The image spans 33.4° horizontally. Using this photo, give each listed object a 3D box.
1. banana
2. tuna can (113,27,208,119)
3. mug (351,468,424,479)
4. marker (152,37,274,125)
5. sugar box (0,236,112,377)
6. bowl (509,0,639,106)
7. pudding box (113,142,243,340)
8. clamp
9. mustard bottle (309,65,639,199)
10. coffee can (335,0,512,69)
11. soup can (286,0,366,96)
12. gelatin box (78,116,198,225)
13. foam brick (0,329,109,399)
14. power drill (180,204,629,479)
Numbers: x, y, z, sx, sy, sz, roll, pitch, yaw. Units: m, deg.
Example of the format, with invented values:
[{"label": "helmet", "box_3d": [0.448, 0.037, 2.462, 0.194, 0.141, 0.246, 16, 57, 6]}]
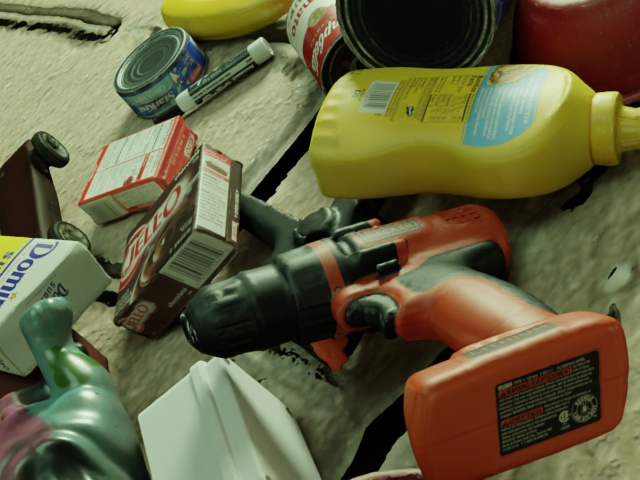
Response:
[{"label": "banana", "box_3d": [-0.097, -0.214, 0.987, 0.198, 0.037, 0.069, 21, 71, 51]}, {"label": "tuna can", "box_3d": [-0.146, -0.153, 0.973, 0.086, 0.033, 0.086, -25, 39, 22]}, {"label": "mug", "box_3d": [0.052, 0.150, 0.427, 0.117, 0.081, 0.093, -1, 18, 5]}, {"label": "marker", "box_3d": [-0.094, -0.133, 0.917, 0.121, 0.020, 0.020, -32, 37, 13]}, {"label": "sugar box", "box_3d": [-0.236, 0.041, 0.762, 0.177, 0.048, 0.093, 0, 43, 47]}, {"label": "bowl", "box_3d": [0.180, -0.155, 0.659, 0.162, 0.055, 0.162, -25, 39, 22]}, {"label": "pudding box", "box_3d": [-0.098, 0.002, 0.738, 0.114, 0.039, 0.090, -44, 32, 33]}, {"label": "clamp", "box_3d": [-0.004, 0.001, 0.683, 0.165, 0.036, 0.210, -23, 37, 25]}, {"label": "mustard bottle", "box_3d": [0.096, -0.064, 0.617, 0.192, 0.058, 0.096, 2, 41, 25]}, {"label": "coffee can", "box_3d": [0.080, -0.177, 0.702, 0.103, 0.103, 0.140, -15, 27, 32]}, {"label": "soup can", "box_3d": [0.019, -0.144, 0.784, 0.068, 0.068, 0.102, -37, 35, 6]}, {"label": "gelatin box", "box_3d": [-0.149, -0.057, 0.880, 0.089, 0.030, 0.073, -16, 42, 30]}, {"label": "foam brick", "box_3d": [-0.188, 0.106, 0.731, 0.078, 0.053, 0.051, -35, 37, 7]}, {"label": "power drill", "box_3d": [0.039, 0.043, 0.511, 0.184, 0.057, 0.188, -18, 26, -16]}]
